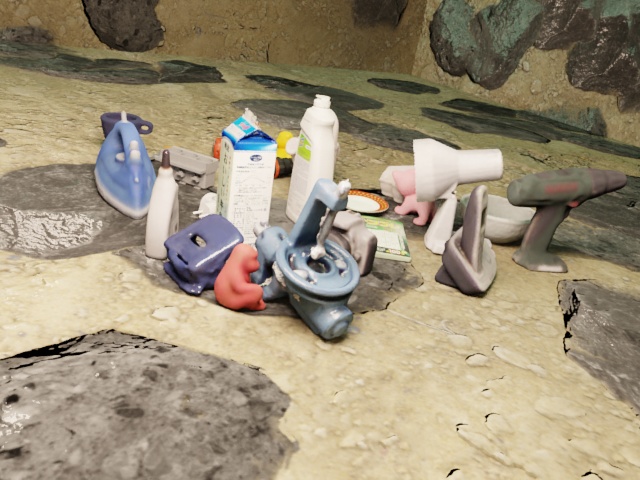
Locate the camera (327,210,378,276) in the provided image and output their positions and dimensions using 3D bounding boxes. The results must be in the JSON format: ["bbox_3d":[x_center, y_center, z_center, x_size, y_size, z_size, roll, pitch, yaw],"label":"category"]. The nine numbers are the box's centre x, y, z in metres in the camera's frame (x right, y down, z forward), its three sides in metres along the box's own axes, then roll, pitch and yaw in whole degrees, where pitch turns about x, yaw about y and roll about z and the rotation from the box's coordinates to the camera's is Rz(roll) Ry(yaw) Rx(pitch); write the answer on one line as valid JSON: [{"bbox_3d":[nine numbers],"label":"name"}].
[{"bbox_3d":[0.009,0.003,0.960,0.142,0.101,0.137,23,27,27],"label":"camera"}]

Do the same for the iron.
[{"bbox_3d":[-0.369,-0.154,1.115,0.119,0.141,0.257,-3,27,-26],"label":"iron"}]

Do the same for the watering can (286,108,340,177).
[{"bbox_3d":[-0.009,-0.210,1.316,0.100,0.194,0.173,15,24,12],"label":"watering can"}]

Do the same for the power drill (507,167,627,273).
[{"bbox_3d":[0.462,-0.045,1.113,0.230,0.208,0.075,4,24,-13],"label":"power drill"}]

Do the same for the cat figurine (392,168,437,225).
[{"bbox_3d":[0.214,-0.108,1.270,0.067,0.118,0.127,-10,31,-38],"label":"cat figurine"}]

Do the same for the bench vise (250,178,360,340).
[{"bbox_3d":[-0.030,0.005,0.792,0.206,0.220,0.122,22,26,25],"label":"bench vise"}]

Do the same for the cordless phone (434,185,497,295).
[{"bbox_3d":[0.274,-0.012,0.993,0.094,0.185,0.148,19,25,19],"label":"cordless phone"}]

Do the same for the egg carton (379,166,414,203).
[{"bbox_3d":[0.223,-0.137,1.400,0.151,0.069,0.107,-7,29,-34],"label":"egg carton"}]

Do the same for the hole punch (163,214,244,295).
[{"bbox_3d":[-0.177,0.017,0.867,0.101,0.091,0.108,-11,31,-38],"label":"hole punch"}]

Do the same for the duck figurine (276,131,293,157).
[{"bbox_3d":[-0.090,-0.236,1.479,0.078,0.086,0.104,1,25,-20],"label":"duck figurine"}]

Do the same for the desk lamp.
[{"bbox_3d":[0.260,-0.083,1.114,0.203,0.213,0.118,11,24,3],"label":"desk lamp"}]

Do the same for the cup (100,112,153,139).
[{"bbox_3d":[-0.450,-0.242,1.338,0.118,0.095,0.091,6,24,-9],"label":"cup"}]

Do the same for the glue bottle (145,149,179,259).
[{"bbox_3d":[-0.247,-0.060,0.912,0.037,0.173,0.078,10,24,0],"label":"glue bottle"}]

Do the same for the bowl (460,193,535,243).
[{"bbox_3d":[0.376,-0.038,1.232,0.167,0.075,0.167,8,24,-3],"label":"bowl"}]

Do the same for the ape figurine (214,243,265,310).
[{"bbox_3d":[-0.111,0.049,0.820,0.076,0.092,0.077,6,24,-8],"label":"ape figurine"}]
